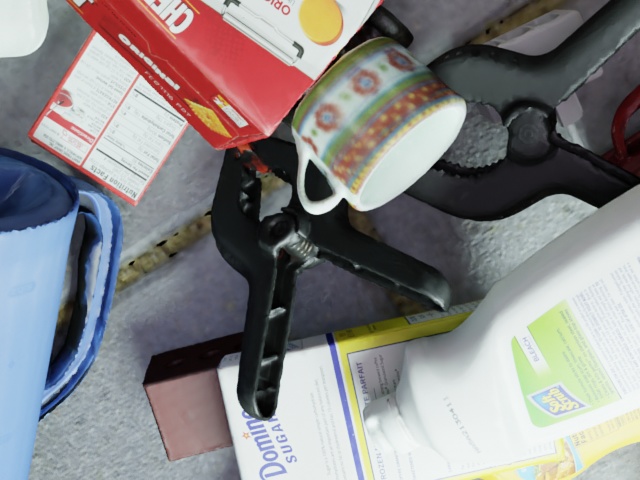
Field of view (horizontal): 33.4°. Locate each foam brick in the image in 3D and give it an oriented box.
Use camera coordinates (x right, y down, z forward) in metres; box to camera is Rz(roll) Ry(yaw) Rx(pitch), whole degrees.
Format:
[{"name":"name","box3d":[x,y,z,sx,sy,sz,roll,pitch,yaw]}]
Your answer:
[{"name":"foam brick","box3d":[-0.059,0.090,0.636,0.078,0.053,0.051,-15,102,1]}]

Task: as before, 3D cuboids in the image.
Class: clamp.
[{"name":"clamp","box3d":[0.115,-0.069,0.554,0.210,0.036,0.164,2,106,20]},{"name":"clamp","box3d":[-0.004,0.001,0.567,0.120,0.171,0.039,-22,147,8]}]

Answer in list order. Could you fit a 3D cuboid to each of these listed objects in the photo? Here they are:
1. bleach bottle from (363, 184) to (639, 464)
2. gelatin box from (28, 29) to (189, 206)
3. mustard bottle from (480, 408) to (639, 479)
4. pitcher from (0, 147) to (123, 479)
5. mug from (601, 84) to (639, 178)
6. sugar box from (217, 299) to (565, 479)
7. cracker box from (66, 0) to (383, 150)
[{"name":"bleach bottle","box3d":[0.131,0.034,0.513,0.251,0.068,0.102,-28,98,15]},{"name":"gelatin box","box3d":[-0.112,-0.076,0.608,0.073,0.030,0.089,33,100,-10]},{"name":"mustard bottle","box3d":[0.137,0.097,0.641,0.191,0.058,0.096,-25,103,4]},{"name":"pitcher","box3d":[-0.202,0.072,0.588,0.149,0.145,0.243,11,112,-2]},{"name":"mug","box3d":[0.203,-0.040,0.594,0.081,0.093,0.117,-33,120,10]},{"name":"sugar box","box3d":[0.039,0.092,0.587,0.176,0.048,0.093,-11,94,1]},{"name":"cracker box","box3d":[-0.031,-0.176,0.516,0.164,0.072,0.213,45,69,-17]}]
